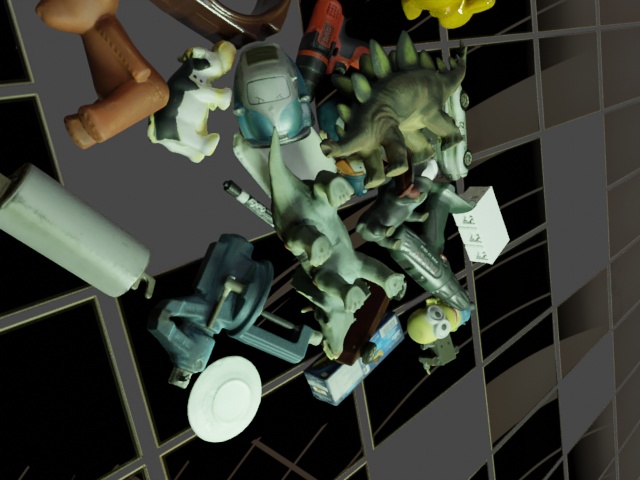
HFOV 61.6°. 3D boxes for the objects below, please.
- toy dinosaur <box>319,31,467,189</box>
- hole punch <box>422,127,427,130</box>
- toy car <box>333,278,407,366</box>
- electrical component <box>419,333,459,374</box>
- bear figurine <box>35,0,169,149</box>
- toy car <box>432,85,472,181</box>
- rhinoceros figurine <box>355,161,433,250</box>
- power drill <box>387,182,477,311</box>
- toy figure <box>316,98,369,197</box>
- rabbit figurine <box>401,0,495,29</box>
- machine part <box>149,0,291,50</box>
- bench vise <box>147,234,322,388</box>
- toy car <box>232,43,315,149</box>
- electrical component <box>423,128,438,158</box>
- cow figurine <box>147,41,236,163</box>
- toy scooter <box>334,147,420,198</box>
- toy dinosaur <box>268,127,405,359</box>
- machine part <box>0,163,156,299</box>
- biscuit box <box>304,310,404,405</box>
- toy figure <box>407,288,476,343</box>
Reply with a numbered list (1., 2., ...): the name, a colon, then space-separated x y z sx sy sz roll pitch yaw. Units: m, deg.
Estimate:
1. toy dinosaur: 0.138 -0.217 0.835 0.471 0.105 0.198 -32 98 -44
2. hole punch: 0.164 -0.257 1.001 0.116 0.092 0.142 22 81 0
3. toy car: 0.080 0.132 0.937 0.202 0.089 0.053 -60 155 -30
4. electrical component: 0.252 0.238 1.148 0.102 0.045 0.078 -21 90 -40
5. bear figurine: -0.258 -0.218 0.597 0.132 0.120 0.195 -42 118 -27
6. toy car: 0.262 -0.220 1.092 0.056 0.074 0.201 -16 104 -44
7. rhinoceros figurine: 0.141 -0.073 0.981 0.190 0.112 0.073 -53 143 -10
8. power drill: 0.240 0.004 1.070 0.232 0.086 0.207 33 73 -20
9. toy figure: 0.041 -0.141 0.836 0.064 0.058 0.154 -24 92 4
10. rabbit figurine: 0.252 -0.472 1.028 0.173 0.163 0.122 25 64 -59
11. machine part: -0.127 -0.379 0.720 0.201 0.087 0.201 23 77 -40
12. bench vise: -0.106 0.118 0.752 0.240 0.129 0.223 29 58 -23
13. toy car: -0.068 -0.213 0.735 0.109 0.102 0.162 -9 64 -2
14. electrical component: 0.206 -0.210 1.067 0.063 0.021 0.094 -5 92 -27
15. cow figurine: -0.171 -0.197 0.713 0.098 0.068 0.167 18 79 -31
16. toy scooter: 0.105 -0.125 0.915 0.184 0.075 0.135 -12 73 -25
17. toy dinosaur: -0.007 -0.003 0.787 0.131 0.192 0.404 -39 122 -24
18. machine part: -0.285 -0.008 0.619 0.243 0.079 0.079 42 67 -36
19. biscuit box: 0.065 0.202 0.962 0.203 0.063 0.059 -36 116 -34
20. toy figure: 0.254 0.159 1.115 0.180 0.082 0.089 -20 150 -48
